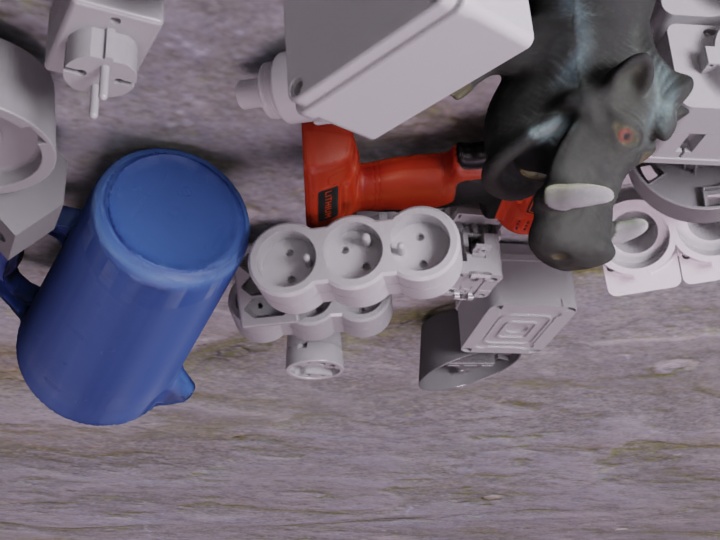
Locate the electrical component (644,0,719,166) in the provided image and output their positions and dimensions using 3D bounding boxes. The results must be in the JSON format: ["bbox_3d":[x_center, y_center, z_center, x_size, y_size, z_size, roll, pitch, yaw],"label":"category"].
[{"bbox_3d":[0.240,-0.114,0.567,0.186,0.105,0.060,1,155,-8],"label":"electrical component"}]

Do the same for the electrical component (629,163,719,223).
[{"bbox_3d":[0.209,-0.080,0.653,0.099,0.099,0.064,-6,161,9],"label":"electrical component"}]

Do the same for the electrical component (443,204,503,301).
[{"bbox_3d":[0.082,-0.014,0.822,0.042,0.063,0.081,5,155,-12],"label":"electrical component"}]

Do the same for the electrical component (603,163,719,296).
[{"bbox_3d":[0.235,-0.043,0.723,0.150,0.061,0.089,-10,112,17],"label":"electrical component"}]

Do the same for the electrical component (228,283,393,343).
[{"bbox_3d":[-0.041,0.037,0.935,0.138,0.052,0.073,-3,155,2],"label":"electrical component"}]

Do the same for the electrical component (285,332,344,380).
[{"bbox_3d":[-0.043,0.073,1.022,0.055,0.047,0.055,-2,156,-1],"label":"electrical component"}]

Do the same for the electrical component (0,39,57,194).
[{"bbox_3d":[-0.228,-0.095,0.619,0.108,0.060,0.108,-2,156,-1],"label":"electrical component"}]

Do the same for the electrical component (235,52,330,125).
[{"bbox_3d":[-0.042,-0.107,0.632,0.062,0.048,0.048,-4,157,23],"label":"electrical component"}]

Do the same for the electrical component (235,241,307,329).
[{"bbox_3d":[-0.069,0.008,0.865,0.047,0.065,0.077,-6,-176,8],"label":"electrical component"}]

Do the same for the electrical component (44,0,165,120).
[{"bbox_3d":[-0.135,-0.116,0.562,0.047,0.076,0.066,10,153,-25],"label":"electrical component"}]

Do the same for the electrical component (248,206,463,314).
[{"bbox_3d":[0.000,0.000,0.723,0.138,0.052,0.073,-7,159,5],"label":"electrical component"}]

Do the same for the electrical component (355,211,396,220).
[{"bbox_3d":[0.006,-0.023,0.802,0.078,0.057,0.058,-16,152,27],"label":"electrical component"}]

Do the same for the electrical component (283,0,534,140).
[{"bbox_3d":[0.018,-0.133,0.501,0.056,0.108,0.109,16,150,-40],"label":"electrical component"}]

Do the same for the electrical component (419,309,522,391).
[{"bbox_3d":[0.103,0.076,1.021,0.099,0.064,0.099,-2,155,-1],"label":"electrical component"}]

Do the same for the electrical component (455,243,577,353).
[{"bbox_3d":[0.132,0.025,0.920,0.078,0.057,0.113,2,155,-9],"label":"electrical component"}]
